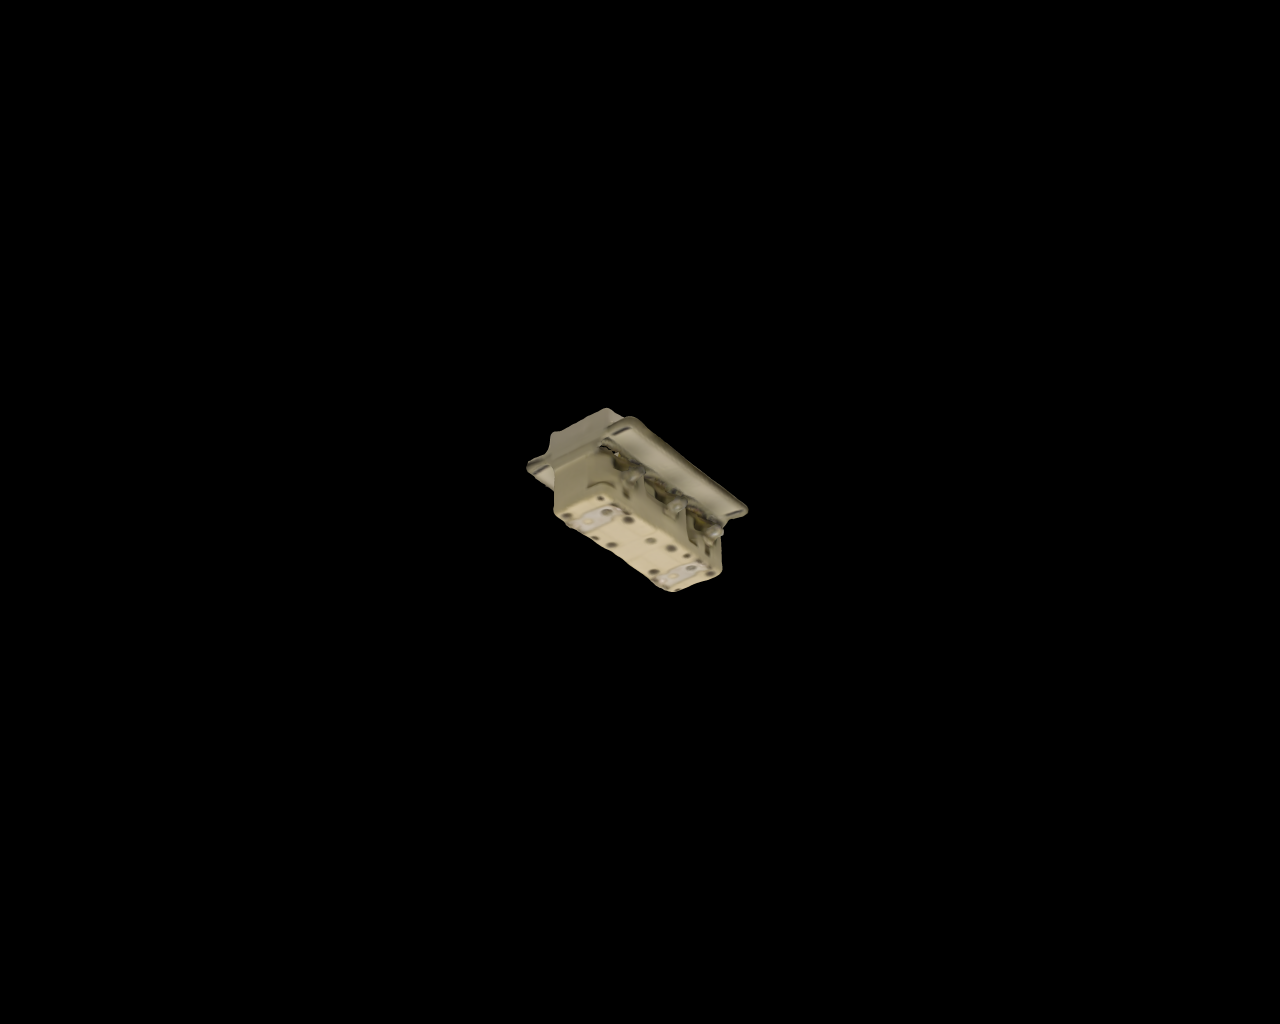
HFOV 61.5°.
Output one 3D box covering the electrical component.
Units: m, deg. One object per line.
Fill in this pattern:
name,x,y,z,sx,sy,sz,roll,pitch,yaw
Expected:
electrical component,0.001,-0.003,0.650,0.078,0.063,0.121,-22,-39,30
